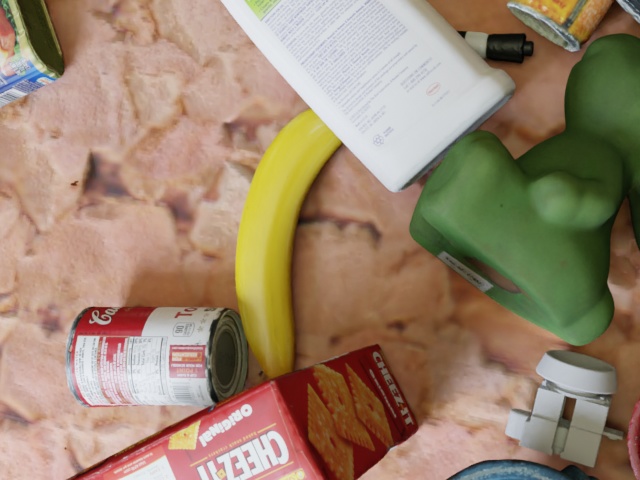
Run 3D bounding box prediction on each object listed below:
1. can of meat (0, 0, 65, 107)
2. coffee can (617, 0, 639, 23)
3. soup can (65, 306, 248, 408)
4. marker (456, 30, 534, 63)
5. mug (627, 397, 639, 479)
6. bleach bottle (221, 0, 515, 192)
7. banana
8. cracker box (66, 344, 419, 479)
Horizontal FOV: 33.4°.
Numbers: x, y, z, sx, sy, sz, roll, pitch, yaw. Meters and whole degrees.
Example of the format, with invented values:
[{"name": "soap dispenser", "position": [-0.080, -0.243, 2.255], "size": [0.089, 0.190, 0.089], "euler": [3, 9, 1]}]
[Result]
[{"name": "can of meat", "position": [-0.239, -0.145, 0.763], "size": [0.084, 0.057, 0.102], "euler": [-23, 81, 12]}, {"name": "coffee can", "position": [0.227, -0.183, 0.569], "size": [0.103, 0.102, 0.140], "euler": [44, 90, 15]}, {"name": "soup can", "position": [-0.106, 0.078, 0.702], "size": [0.102, 0.068, 0.068], "euler": [-1, 87, 17]}, {"name": "marker", "position": [0.075, -0.126, 0.682], "size": [0.121, 0.020, 0.020], "euler": [7, 89, 17]}, {"name": "mug", "position": [0.218, 0.097, 0.593], "size": [0.093, 0.081, 0.117], "euler": [-9, 84, 17]}, {"name": "bleach bottle", "position": [0.000, -0.152, 0.654], "size": [0.103, 0.068, 0.251], "euler": [-41, 85, 11]}, {"name": "banana", "position": [-0.020, -0.009, 0.696], "size": [0.070, 0.037, 0.198], "euler": [21, 93, 18]}, {"name": "cracker box", "position": [-0.045, 0.131, 0.604], "size": [0.164, 0.213, 0.072], "euler": [-29, 81, 14]}]
